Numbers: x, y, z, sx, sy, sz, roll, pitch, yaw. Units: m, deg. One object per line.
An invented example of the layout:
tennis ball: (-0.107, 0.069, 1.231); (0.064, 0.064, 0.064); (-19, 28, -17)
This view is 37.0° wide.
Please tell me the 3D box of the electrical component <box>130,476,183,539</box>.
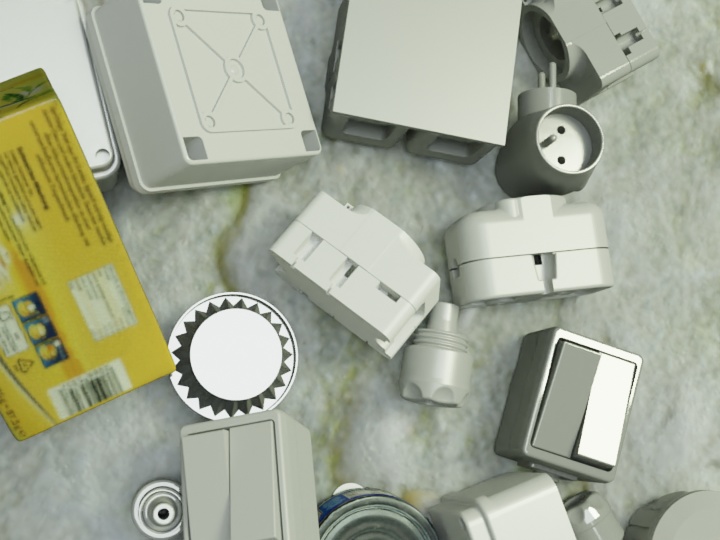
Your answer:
electrical component: (-0.110, 0.134, 0.599); (0.035, 0.061, 0.035); (2, 81, -11)

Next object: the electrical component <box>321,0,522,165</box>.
electrical component: (0.042, -0.169, 0.678); (0.105, 0.060, 0.186); (10, 80, -10)

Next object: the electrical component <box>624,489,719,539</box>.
electrical component: (0.207, 0.175, 0.663); (0.080, 0.051, 0.080); (2, 81, -11)

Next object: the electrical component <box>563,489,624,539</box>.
electrical component: (0.147, 0.168, 0.661); (0.035, 0.035, 0.061); (-31, 91, -14)

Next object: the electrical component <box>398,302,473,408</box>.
electrical component: (0.048, 0.051, 0.654); (0.043, 0.043, 0.062); (11, 78, -10)

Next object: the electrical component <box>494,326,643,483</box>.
electrical component: (0.126, 0.089, 0.655); (0.062, 0.061, 0.096); (19, 78, -8)

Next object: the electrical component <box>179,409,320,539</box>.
electrical component: (-0.061, 0.130, 0.590); (0.062, 0.061, 0.096); (-12, 66, 12)

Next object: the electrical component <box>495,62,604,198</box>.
electrical component: (0.117, -0.089, 0.672); (0.044, 0.077, 0.079); (3, 80, -11)

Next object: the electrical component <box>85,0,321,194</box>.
electrical component: (-0.089, -0.105, 0.619); (0.109, 0.056, 0.108); (-12, 83, -48)

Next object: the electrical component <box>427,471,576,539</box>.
electrical component: (0.091, 0.180, 0.625); (0.057, 0.078, 0.113); (-19, 86, -16)

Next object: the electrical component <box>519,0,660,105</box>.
electrical component: (0.142, -0.159, 0.702); (0.056, 0.050, 0.089); (-29, 88, -14)

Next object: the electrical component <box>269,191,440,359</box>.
electrical component: (0.000, 0.000, 0.638); (0.089, 0.050, 0.055); (36, 76, 14)

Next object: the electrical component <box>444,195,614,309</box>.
electrical component: (0.104, -0.012, 0.670); (0.095, 0.054, 0.059); (-6, 82, -12)

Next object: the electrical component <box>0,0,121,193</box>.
electrical component: (-0.188, -0.097, 0.622); (0.078, 0.057, 0.113); (-13, 84, -13)
